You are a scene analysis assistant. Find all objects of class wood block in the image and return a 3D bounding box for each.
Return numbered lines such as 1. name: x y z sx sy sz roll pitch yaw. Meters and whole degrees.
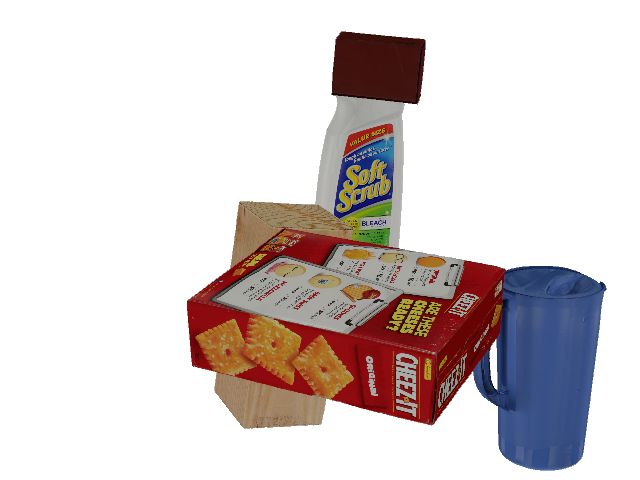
1. wood block: -0.039 0.073 1.064 0.090 0.206 0.091 1 17 -25

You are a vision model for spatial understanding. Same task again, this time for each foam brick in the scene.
1. foam brick: 0.051 -0.153 0.941 0.078 0.051 0.053 7 18 7

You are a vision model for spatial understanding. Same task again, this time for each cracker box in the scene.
1. cracker box: 0.024 0.064 0.876 0.214 0.072 0.164 11 26 25

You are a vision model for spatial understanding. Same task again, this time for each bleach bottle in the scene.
1. bleach bottle: 0.039 -0.083 1.155 0.102 0.251 0.068 -3 25 -7

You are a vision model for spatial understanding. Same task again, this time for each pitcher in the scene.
1. pitcher: 0.273 0.161 1.340 0.149 0.243 0.144 5 16 18
